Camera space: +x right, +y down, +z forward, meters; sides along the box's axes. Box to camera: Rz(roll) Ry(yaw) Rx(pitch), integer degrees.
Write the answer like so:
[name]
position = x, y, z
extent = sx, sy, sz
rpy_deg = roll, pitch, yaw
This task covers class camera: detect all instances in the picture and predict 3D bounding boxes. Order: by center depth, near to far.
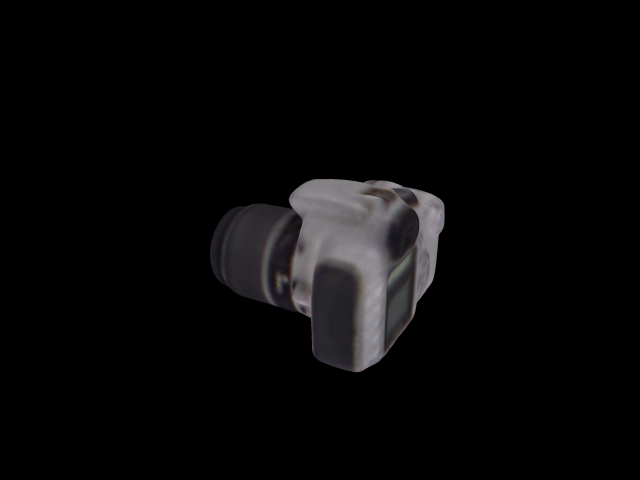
[camera]
position = 0.004, 0.001, 0.400
extent = 0.136, 0.101, 0.143
rpy_deg = 12, 27, 25
